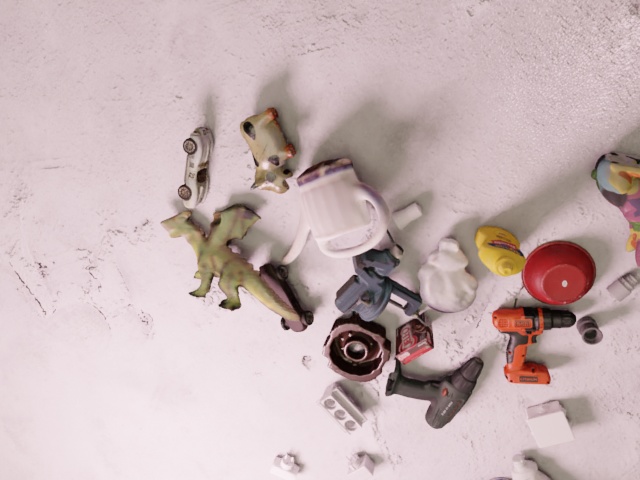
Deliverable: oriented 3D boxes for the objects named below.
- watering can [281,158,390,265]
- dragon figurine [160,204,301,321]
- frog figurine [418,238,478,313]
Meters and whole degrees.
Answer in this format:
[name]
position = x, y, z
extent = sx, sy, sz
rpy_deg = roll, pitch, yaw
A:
[watering can]
position = 0.004, -0.060, 1.193
extent = 0.345, 0.105, 0.224
rpy_deg = -17, 91, 39
[dragon figurine]
position = -0.214, 0.033, 1.277
extent = 0.411, 0.123, 0.240
rpy_deg = 16, 102, 13
[frog figurine]
position = 0.297, 0.083, 1.181
extent = 0.138, 0.125, 0.156
rpy_deg = 24, 126, 24
